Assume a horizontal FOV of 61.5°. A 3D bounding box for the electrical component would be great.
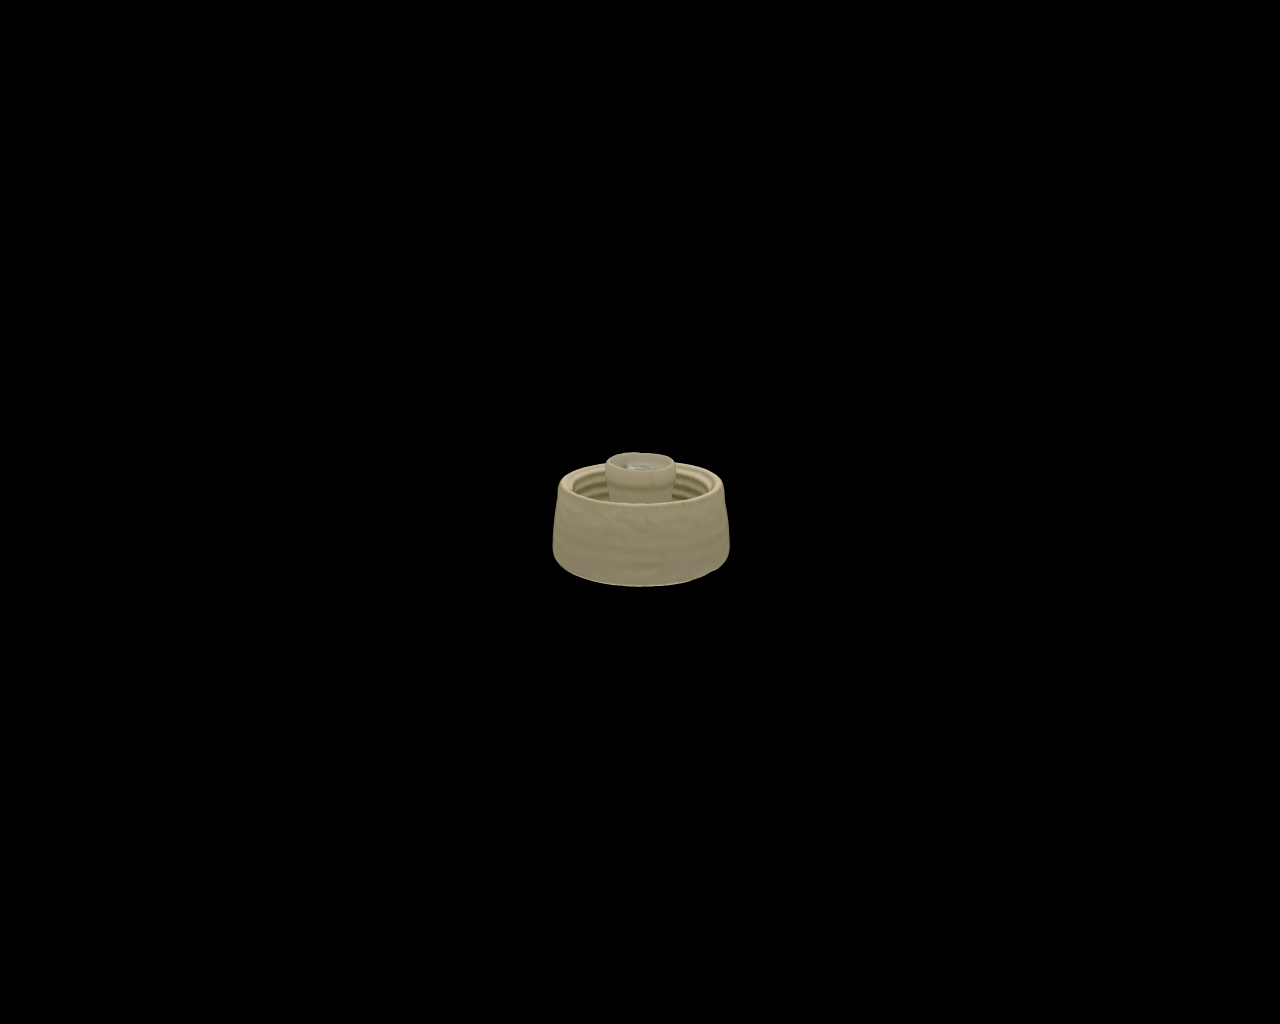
[{"bbox_3d":[0.001,-0.003,0.650,0.108,0.060,0.108,0,18,0],"label":"electrical component"}]
